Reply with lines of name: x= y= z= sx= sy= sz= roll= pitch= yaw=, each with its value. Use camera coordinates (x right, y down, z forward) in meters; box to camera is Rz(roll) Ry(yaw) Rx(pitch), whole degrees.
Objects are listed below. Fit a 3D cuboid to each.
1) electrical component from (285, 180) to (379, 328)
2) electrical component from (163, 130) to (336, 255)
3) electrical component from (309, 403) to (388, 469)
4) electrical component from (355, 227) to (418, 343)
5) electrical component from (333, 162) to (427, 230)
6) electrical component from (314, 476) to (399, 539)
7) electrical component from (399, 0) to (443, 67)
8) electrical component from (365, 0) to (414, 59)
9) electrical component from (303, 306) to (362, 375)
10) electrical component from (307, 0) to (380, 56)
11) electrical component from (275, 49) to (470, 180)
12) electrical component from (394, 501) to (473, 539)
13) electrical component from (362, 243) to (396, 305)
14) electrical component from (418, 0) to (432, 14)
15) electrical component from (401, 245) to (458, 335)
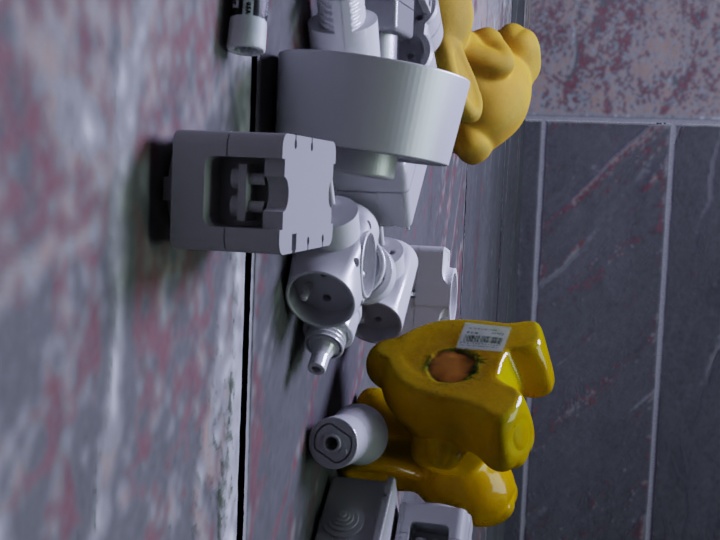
electrical component: x=-0.017 y=-0.019 z=0.659 sx=0.077 sy=0.044 sz=0.079 roll=-71 pitch=160 yaw=-51
electrical component: x=-0.049 y=-0.035 z=0.478 sx=0.089 sy=0.056 sz=0.050 roll=-19 pitch=112 yaw=-77
electrical component: x=-0.010 y=0.116 z=0.740 sx=0.065 sy=0.044 sz=0.044 roll=10 pitch=83 yaw=-73
electrical component: x=0.016 y=0.002 z=0.822 sx=0.077 sy=0.043 sz=0.079 roll=-73 pitch=162 yaw=-48
electrical component: x=0.010 y=-0.080 z=0.727 sx=0.096 sy=0.062 sz=0.061 roll=-73 pitch=162 yaw=-48
electrical component: x=-0.003 y=0.208 z=0.776 sx=0.099 sy=0.048 sz=0.099 roll=-72 pitch=161 yaw=-50
electrical component: x=0.036 y=-0.151 z=0.853 sx=0.073 sy=0.052 sz=0.138 roll=67 pitch=29 yaw=-64
electrical component: x=0.008 y=-0.160 z=0.730 sx=0.066 sy=0.047 sz=0.076 roll=-30 pitch=122 yaw=-76
electrical component: x=-0.020 y=0.040 z=0.684 sx=0.035 sy=0.035 sz=0.061 roll=81 pitch=19 yaw=-44
electrical component: x=-0.010 y=-0.144 z=0.662 sx=0.043 sy=0.043 sz=0.081 roll=-70 pitch=159 yaw=-54
electrical component: x=0.004 y=-0.083 z=0.602 sx=0.108 sy=0.108 sz=0.060 roll=-9 pitch=108 yaw=-78
electrical component: x=0.056 y=0.211 z=0.804 sx=0.089 sy=0.050 sz=0.055 roll=77 pitch=21 yaw=-54
electrical component: x=0.000 y=0.000 z=0.743 sx=0.055 sy=0.045 sz=0.045 roll=35 pitch=59 yaw=-77
electrical component: x=0.029 y=-0.241 z=0.772 sx=0.121 sy=0.063 sz=0.078 roll=21 pitch=73 yaw=-78
electrical component: x=0.060 y=0.024 z=1.001 sx=0.050 sy=0.056 sz=0.089 roll=19 pitch=75 yaw=-77
